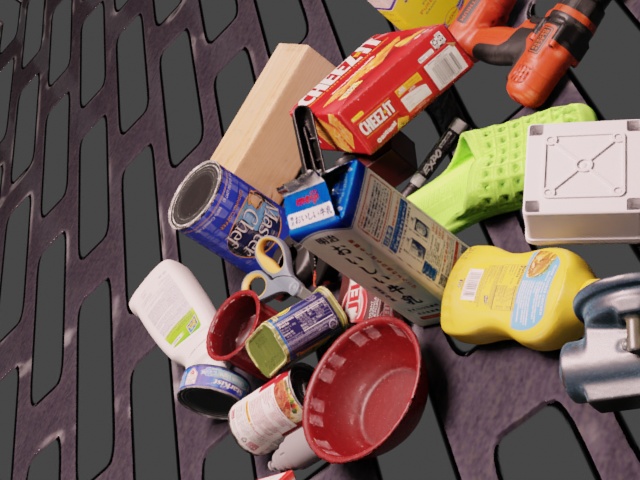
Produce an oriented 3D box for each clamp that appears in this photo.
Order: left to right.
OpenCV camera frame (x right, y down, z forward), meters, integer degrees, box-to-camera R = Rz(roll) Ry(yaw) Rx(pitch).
[{"bbox_3d":[-0.009,0.002,1.329,0.120,0.039,0.171,18,83,61],"label":"clamp"},{"bbox_3d":[0.002,-0.044,1.238,0.165,0.036,0.210,-120,25,-50],"label":"clamp"}]

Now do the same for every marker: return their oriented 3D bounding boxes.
[{"bbox_3d":[0.130,-0.090,1.246,0.121,0.020,0.020,-54,33,3],"label":"marker"}]

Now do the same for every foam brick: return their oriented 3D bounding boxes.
[{"bbox_3d":[0.073,-0.093,1.294,0.078,0.053,0.051,-34,39,29],"label":"foam brick"}]

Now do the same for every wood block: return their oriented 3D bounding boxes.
[{"bbox_3d":[-0.057,-0.162,1.487,0.090,0.090,0.206,20,79,58],"label":"wood block"}]

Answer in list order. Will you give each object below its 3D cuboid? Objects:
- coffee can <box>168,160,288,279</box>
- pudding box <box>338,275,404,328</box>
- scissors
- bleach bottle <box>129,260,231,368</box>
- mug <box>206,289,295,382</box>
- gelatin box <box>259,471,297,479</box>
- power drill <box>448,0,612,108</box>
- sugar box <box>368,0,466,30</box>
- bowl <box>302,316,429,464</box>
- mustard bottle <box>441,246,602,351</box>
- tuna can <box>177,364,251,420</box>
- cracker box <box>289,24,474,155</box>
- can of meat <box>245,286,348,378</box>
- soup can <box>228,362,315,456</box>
[{"bbox_3d":[-0.112,-0.025,1.392,0.103,0.140,0.103,-33,39,31],"label":"coffee can"},{"bbox_3d":[0.061,0.041,1.175,0.090,0.039,0.113,-8,66,59],"label":"pudding box"},{"bbox_3d":[-0.042,0.070,1.288,0.096,0.016,0.202,-53,41,17],"label":"scissors"},{"bbox_3d":[-0.178,0.124,1.421,0.102,0.068,0.251,-52,35,8],"label":"bleach bottle"},{"bbox_3d":[-0.081,0.115,1.284,0.093,0.081,0.117,-56,33,-1],"label":"mug"},{"bbox_3d":[-0.072,0.285,1.139,0.089,0.030,0.073,-25,5,38],"label":"gelatin box"},{"bbox_3d":[0.237,-0.250,1.211,0.184,0.057,0.188,-55,33,2],"label":"power drill"},{"bbox_3d":[0.119,-0.304,1.302,0.093,0.176,0.048,-57,32,-3],"label":"sugar box"},{"bbox_3d":[0.057,0.161,1.088,0.162,0.055,0.162,-33,39,31],"label":"bowl"},{"bbox_3d":[0.201,0.054,0.992,0.192,0.058,0.096,0,63,53],"label":"mustard bottle"},{"bbox_3d":[-0.126,0.182,1.280,0.086,0.086,0.033,-21,44,42],"label":"tuna can"},{"bbox_3d":[0.065,-0.182,1.284,0.164,0.072,0.214,-42,17,-8],"label":"cracker box"},{"bbox_3d":[-0.028,0.106,1.187,0.083,0.057,0.102,-29,-10,-27],"label":"can of meat"},{"bbox_3d":[-0.044,0.189,1.184,0.102,0.068,0.068,-36,38,29],"label":"soup can"}]
